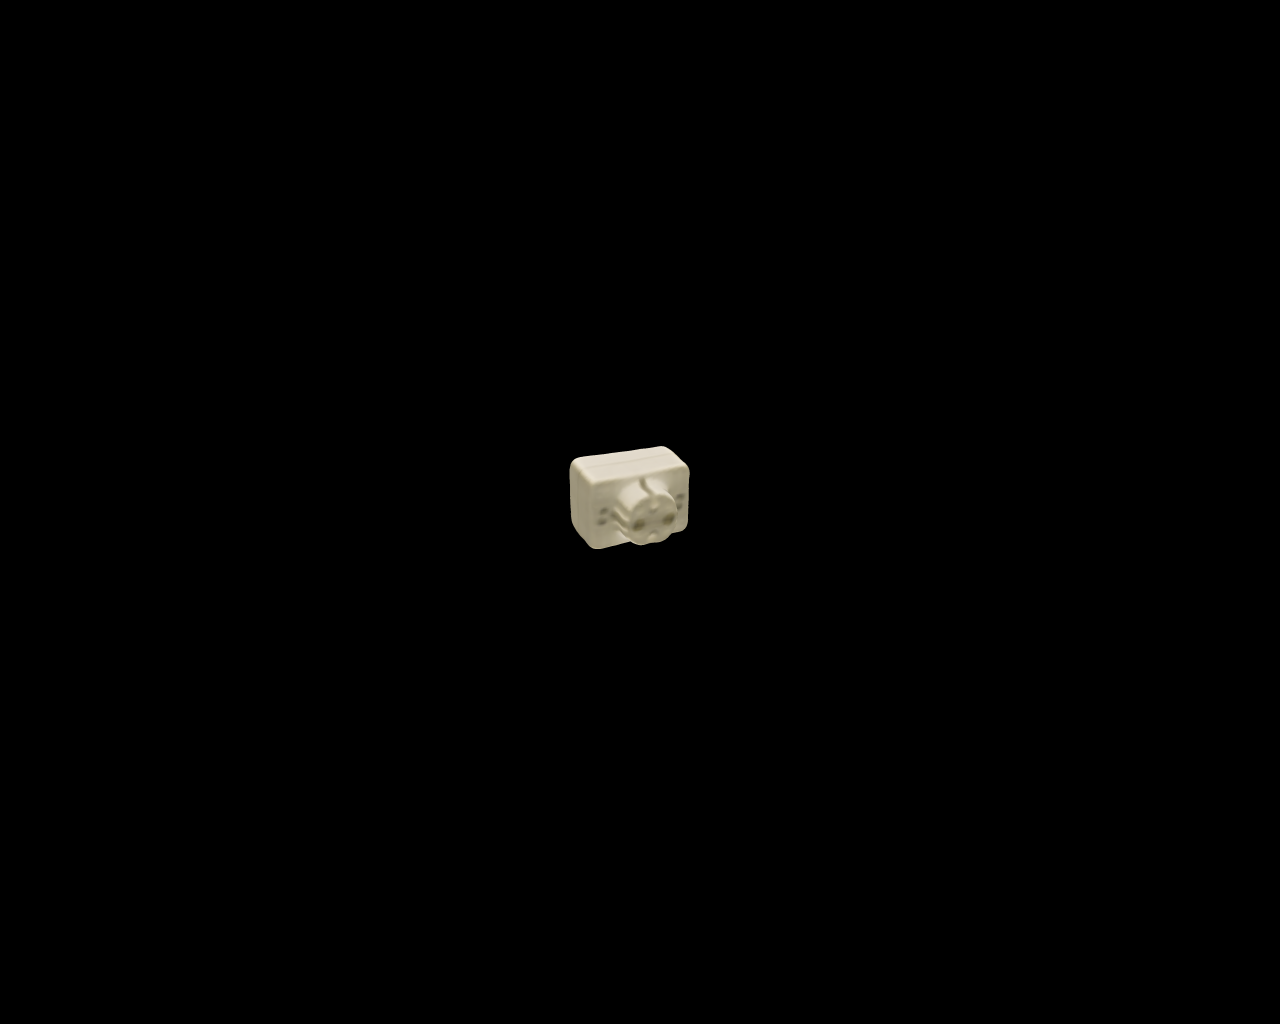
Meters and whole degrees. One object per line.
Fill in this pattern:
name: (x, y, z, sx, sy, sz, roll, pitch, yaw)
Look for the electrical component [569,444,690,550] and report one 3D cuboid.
electrical component: (0.001, -0.003, 0.650, 0.066, 0.047, 0.077, -10, 28, -20)
